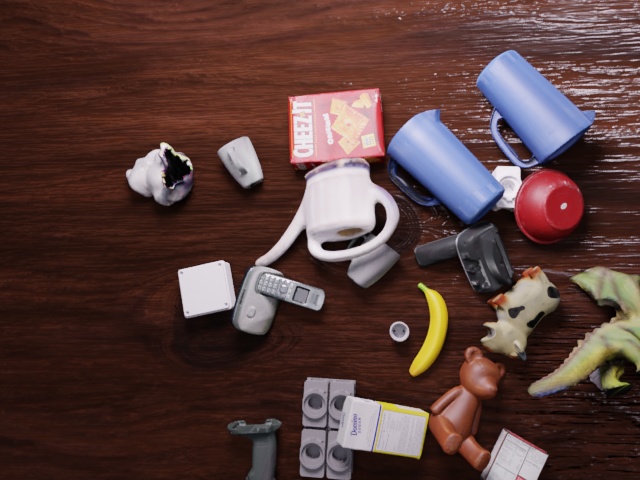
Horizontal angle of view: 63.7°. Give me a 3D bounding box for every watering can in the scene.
[{"bbox_3d":[0.003,-0.057,1.129,0.346,0.103,0.228,-11,68,24],"label":"watering can"}]

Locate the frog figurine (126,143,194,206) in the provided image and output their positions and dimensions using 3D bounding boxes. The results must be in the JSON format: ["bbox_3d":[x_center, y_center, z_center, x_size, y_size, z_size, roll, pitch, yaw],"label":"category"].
[{"bbox_3d":[-0.377,-0.143,1.213,0.158,0.124,0.138,-23,87,39],"label":"frog figurine"}]

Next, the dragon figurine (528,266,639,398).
[{"bbox_3d":[0.580,0.167,1.024,0.410,0.119,0.249,-7,51,-1],"label":"dragon figurine"}]
